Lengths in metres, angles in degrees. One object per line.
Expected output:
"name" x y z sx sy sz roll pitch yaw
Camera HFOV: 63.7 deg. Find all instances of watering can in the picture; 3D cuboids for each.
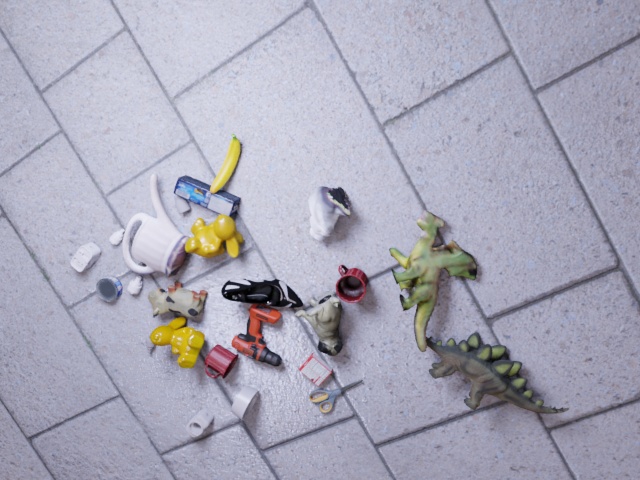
"watering can" -0.520 -0.023 1.673 0.225 0.105 0.343 28 109 4

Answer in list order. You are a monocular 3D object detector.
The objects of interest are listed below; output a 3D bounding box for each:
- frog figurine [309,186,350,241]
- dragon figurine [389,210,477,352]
"frog figurine" 0.005 -0.077 1.534 0.157 0.122 0.140 -45 58 28
"dragon figurine" 0.342 0.111 1.508 0.242 0.123 0.407 -18 99 8
